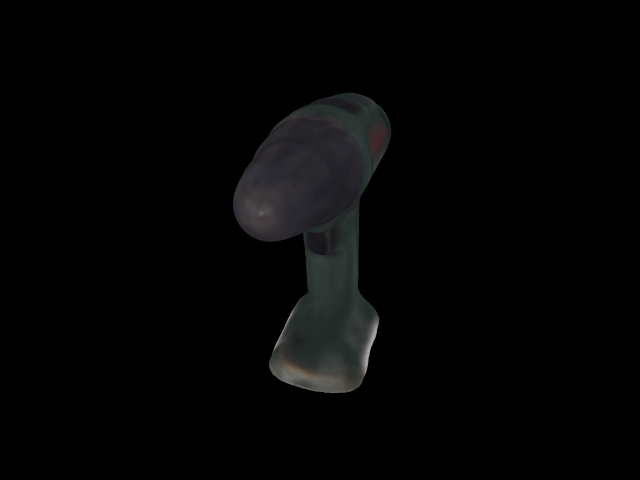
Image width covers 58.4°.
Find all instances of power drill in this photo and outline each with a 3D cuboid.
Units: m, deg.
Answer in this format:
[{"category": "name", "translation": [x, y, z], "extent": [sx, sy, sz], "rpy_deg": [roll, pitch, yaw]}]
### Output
[{"category": "power drill", "translation": [0.004, 0.001, 0.400], "extent": [0.075, 0.208, 0.230], "rpy_deg": [8, 35, 12]}]
